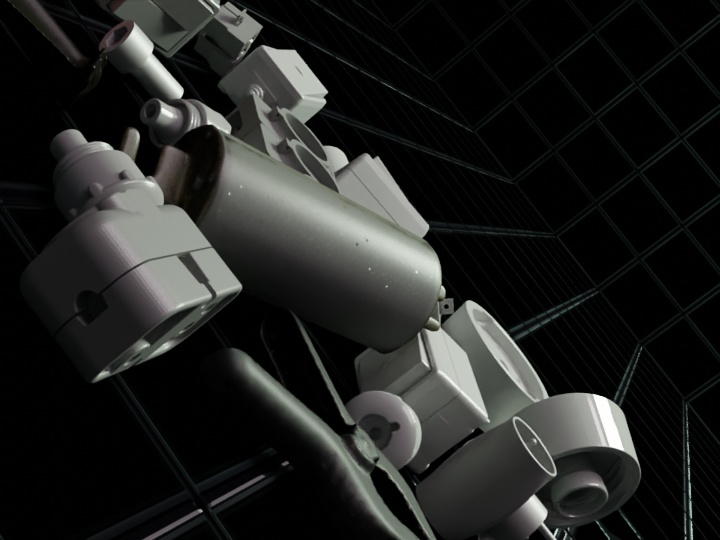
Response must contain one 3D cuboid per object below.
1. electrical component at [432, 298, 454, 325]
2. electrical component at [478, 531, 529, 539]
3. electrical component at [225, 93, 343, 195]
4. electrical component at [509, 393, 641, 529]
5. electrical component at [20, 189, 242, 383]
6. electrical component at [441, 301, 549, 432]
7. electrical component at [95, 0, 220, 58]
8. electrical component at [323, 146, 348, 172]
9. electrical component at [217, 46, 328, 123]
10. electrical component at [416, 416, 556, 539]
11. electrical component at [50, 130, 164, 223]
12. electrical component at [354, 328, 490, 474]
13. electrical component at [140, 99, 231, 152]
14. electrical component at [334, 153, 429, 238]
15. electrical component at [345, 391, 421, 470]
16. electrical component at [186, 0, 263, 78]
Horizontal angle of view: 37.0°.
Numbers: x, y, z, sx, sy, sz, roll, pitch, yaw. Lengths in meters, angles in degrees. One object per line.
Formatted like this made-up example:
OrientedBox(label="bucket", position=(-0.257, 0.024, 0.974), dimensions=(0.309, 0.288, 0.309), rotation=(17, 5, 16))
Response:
OrientedBox(label="electrical component", position=(0.041, 0.030, 0.854), dimensions=(0.055, 0.066, 0.048), rotation=(-20, 106, -84))
OrientedBox(label="electrical component", position=(0.094, 0.160, 0.718), dimensions=(0.040, 0.040, 0.046), rotation=(46, 21, -20))
OrientedBox(label="electrical component", position=(-0.052, -0.050, 0.743), dimensions=(0.089, 0.062, 0.150), rotation=(42, 16, -32))
OrientedBox(label="electrical component", position=(0.159, 0.152, 0.813), dimensions=(0.108, 0.108, 0.060), rotation=(41, 23, -36))
OrientedBox(label="electrical component", position=(-0.100, 0.004, 0.471), dimensions=(0.059, 0.054, 0.095), rotation=(52, 14, 4))
OrientedBox(label="electrical component", position=(0.097, 0.085, 0.873), dimensions=(0.108, 0.060, 0.108), rotation=(47, 14, -16))
OrientedBox(label="electrical component", position=(-0.162, -0.216, 0.821), dimensions=(0.096, 0.062, 0.061), rotation=(35, 21, -49))
OrientedBox(label="electrical component", position=(-0.023, -0.067, 0.920), dimensions=(0.043, 0.043, 0.081), rotation=(41, 17, -36))
OrientedBox(label="electrical component", position=(-0.075, -0.158, 0.949), dimensions=(0.061, 0.061, 0.096), rotation=(52, 14, 3))
OrientedBox(label="electrical component", position=(0.089, 0.143, 0.664), dimensions=(0.079, 0.077, 0.044), rotation=(51, 15, -2))
OrientedBox(label="electrical component", position=(-0.129, -0.042, 0.522), dimensions=(0.062, 0.048, 0.048), rotation=(50, 12, 24))
OrientedBox(label="electrical component", position=(0.035, 0.073, 0.708), dimensions=(0.061, 0.062, 0.096), rotation=(45, 15, -24))
OrientedBox(label="electrical component", position=(-0.114, -0.090, 0.690), dimensions=(0.062, 0.043, 0.043), rotation=(28, 26, -55))
OrientedBox(label="electrical component", position=(0.008, -0.038, 0.856), dimensions=(0.096, 0.061, 0.062), rotation=(49, -26, -9))
OrientedBox(label="electrical component", position=(0.015, 0.096, 0.627), dimensions=(0.048, 0.048, 0.062), rotation=(55, 7, 16))
OrientedBox(label="electrical component", position=(-0.124, -0.206, 0.933), dimensions=(0.055, 0.066, 0.048), rotation=(38, 42, -6))
